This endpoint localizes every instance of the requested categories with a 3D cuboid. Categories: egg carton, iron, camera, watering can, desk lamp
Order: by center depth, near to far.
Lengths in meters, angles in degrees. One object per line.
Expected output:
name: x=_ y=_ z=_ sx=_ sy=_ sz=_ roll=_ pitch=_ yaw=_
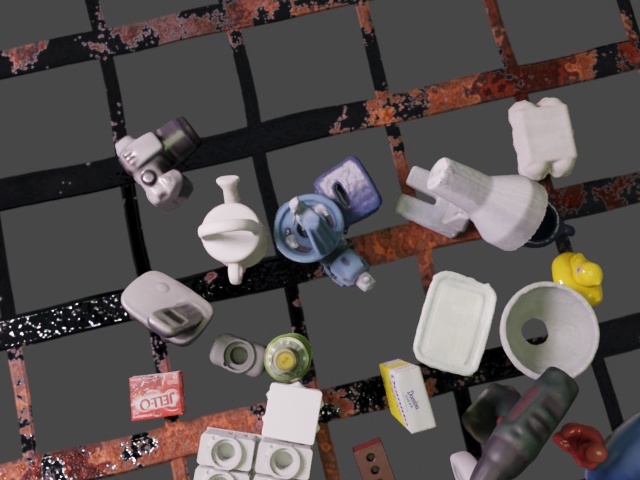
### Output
iron: x=0.550 y=0.356 z=0.922 sx=0.118 sy=0.141 sz=0.258 roll=41 pitch=84 yaw=6
desk lamp: x=0.241 y=-0.063 z=0.944 sx=0.203 sy=0.213 sz=0.118 roll=22 pitch=83 yaw=3
watering can: x=-0.147 y=-0.018 z=0.947 sx=0.101 sy=0.194 sz=0.173 roll=-26 pitch=83 yaw=-3
camera: x=-0.272 y=-0.147 z=1.013 sx=0.137 sy=0.101 sz=0.143 roll=-38 pitch=84 yaw=-5
egg carton: x=0.400 y=-0.182 z=1.034 sx=0.107 sy=0.069 sz=0.150 roll=-9 pitch=82 yaw=-1

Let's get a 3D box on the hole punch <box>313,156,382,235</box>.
hole punch: x=0.047 y=-0.077 z=1.008 sx=0.101 sy=0.091 sz=0.108 roll=-30 pitch=83 yaw=-4

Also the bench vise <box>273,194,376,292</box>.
bench vise: x=0.014 y=-0.007 z=0.933 sx=0.207 sy=0.220 sz=0.121 roll=25 pitch=83 yaw=4

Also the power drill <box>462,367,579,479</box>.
power drill: x=0.295 y=0.293 z=0.897 sx=0.075 sy=0.208 sz=0.230 roll=43 pitch=84 yaw=6

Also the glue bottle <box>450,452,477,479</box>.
glue bottle: x=0.247 y=0.389 z=0.901 sx=0.037 sy=0.173 sz=0.078 roll=-15 pitch=82 yaw=-2

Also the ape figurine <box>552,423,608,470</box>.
ape figurine: x=0.442 y=0.344 z=0.949 sx=0.076 sy=0.092 sz=0.078 roll=-11 pitch=82 yaw=-1

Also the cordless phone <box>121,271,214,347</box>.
cordless phone: x=-0.261 y=0.111 z=0.934 sx=0.147 sy=0.185 sz=0.094 roll=30 pitch=83 yaw=4

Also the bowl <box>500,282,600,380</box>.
bowl: x=0.382 y=0.157 z=0.984 sx=0.167 sy=0.075 sz=0.167 roll=0 pitch=82 yaw=0

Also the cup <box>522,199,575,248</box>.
cup: x=0.373 y=-0.023 z=0.999 sx=0.117 sy=0.095 sz=0.092 roll=14 pitch=82 yaw=2

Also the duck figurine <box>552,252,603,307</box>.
duck figurine: x=0.458 y=0.066 z=0.991 sx=0.077 sy=0.086 sz=0.104 roll=-30 pitch=83 yaw=-4
